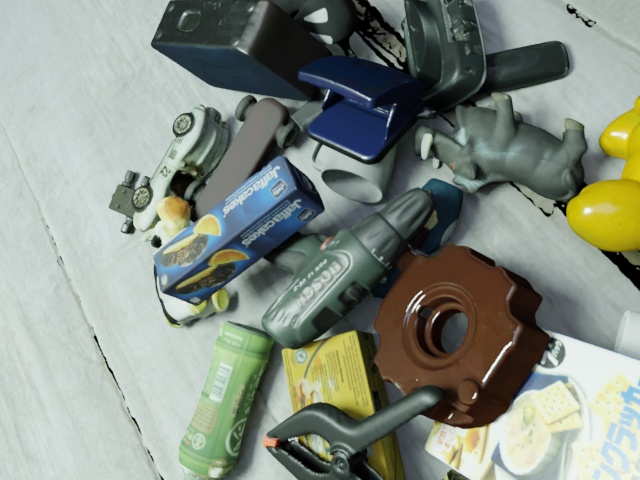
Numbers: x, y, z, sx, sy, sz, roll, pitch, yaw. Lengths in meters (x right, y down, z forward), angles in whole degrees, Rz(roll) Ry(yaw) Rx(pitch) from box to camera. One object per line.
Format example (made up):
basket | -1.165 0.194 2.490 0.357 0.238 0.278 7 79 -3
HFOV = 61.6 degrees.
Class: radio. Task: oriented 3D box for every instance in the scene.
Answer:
radio | -0.110 -0.251 0.708 0.230 0.131 0.073 20 87 40

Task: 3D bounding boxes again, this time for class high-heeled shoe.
high-heeled shoe | -0.050 -0.313 0.718 0.249 0.145 0.086 30 88 23

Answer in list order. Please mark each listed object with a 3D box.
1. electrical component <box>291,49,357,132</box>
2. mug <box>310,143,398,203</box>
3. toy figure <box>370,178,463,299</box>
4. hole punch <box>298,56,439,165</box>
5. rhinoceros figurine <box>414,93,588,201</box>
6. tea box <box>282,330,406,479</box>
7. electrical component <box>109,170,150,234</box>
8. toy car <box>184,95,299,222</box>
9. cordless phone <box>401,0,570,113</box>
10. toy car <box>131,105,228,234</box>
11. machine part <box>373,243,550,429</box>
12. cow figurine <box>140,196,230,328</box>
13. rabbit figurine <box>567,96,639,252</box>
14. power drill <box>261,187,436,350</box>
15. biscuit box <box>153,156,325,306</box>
electrical component | 0.023 -0.183 0.709 0.119 0.047 0.075 -43 65 7
mug | 0.048 -0.112 0.671 0.110 0.080 0.107 16 70 30
toy figure | 0.110 0.004 0.618 0.058 0.064 0.154 30 93 36
hole punch | 0.048 -0.165 0.606 0.142 0.092 0.116 28 63 31
rhinoceros figurine | 0.202 -0.101 0.610 0.191 0.073 0.112 21 96 23
tea box | 0.025 0.195 0.603 0.098 0.068 0.169 -16 71 18
electrical component | -0.291 -0.057 0.817 0.063 0.021 0.094 18 85 25
toy car | -0.108 -0.101 0.737 0.089 0.053 0.202 32 96 11
cordless phone | 0.197 -0.240 0.650 0.184 0.088 0.146 -8 73 8
toy car | -0.195 -0.096 0.760 0.056 0.073 0.201 29 89 29
machine part | 0.130 0.090 0.534 0.179 0.056 0.179 -29 48 38
cow figurine | -0.192 0.030 0.722 0.098 0.068 0.167 -26 78 37
rabbit figurine | 0.319 -0.046 0.521 0.173 0.122 0.162 -38 88 -12
power drill | -0.001 -0.002 0.629 0.232 0.086 0.208 -51 52 1
biscuit box | -0.094 -0.008 0.605 0.203 0.062 0.059 -36 52 16
